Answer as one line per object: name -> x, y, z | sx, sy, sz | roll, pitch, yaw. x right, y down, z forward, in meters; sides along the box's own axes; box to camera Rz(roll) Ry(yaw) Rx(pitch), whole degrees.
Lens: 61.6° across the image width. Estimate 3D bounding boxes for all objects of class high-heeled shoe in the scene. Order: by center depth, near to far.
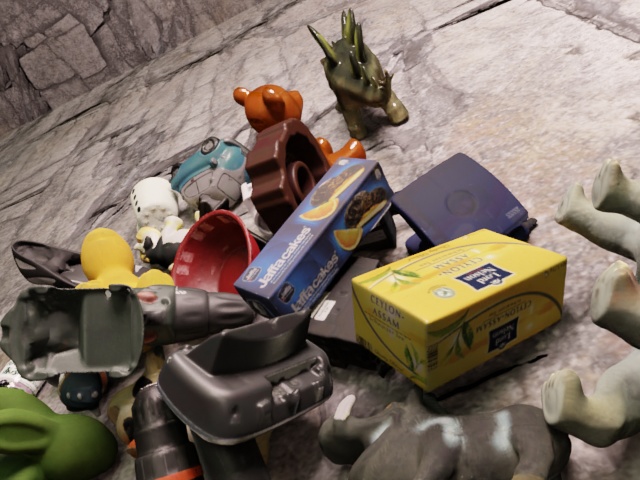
high-heeled shoe -> -0.360, 0.039, 0.832 | 0.249, 0.145, 0.086 | -12, 38, 27

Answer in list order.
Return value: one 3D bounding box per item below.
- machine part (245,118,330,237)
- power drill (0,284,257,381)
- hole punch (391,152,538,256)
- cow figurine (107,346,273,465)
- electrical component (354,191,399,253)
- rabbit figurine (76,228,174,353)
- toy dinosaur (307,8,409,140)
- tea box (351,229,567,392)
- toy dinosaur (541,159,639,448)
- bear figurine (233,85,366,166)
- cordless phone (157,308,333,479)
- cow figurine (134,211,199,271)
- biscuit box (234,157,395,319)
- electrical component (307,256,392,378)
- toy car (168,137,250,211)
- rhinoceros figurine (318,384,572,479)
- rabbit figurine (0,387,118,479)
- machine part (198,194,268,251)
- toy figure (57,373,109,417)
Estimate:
machine part -> -0.033, -0.070, 0.719 | 0.056, 0.179, 0.179 | -14, 36, 24
power drill -> -0.178, 0.074, 0.513 | 0.232, 0.086, 0.207 | -1, 2, -4
hole punch -> 0.153, -0.024, 0.594 | 0.142, 0.092, 0.116 | -32, 37, -12
cow figurine -> -0.134, 0.170, 0.543 | 0.195, 0.085, 0.127 | -8, 36, 23
electrical component -> 0.070, -0.027, 0.670 | 0.119, 0.074, 0.048 | -13, 36, 17
rabbit figurine -> -0.265, 0.065, 0.719 | 0.122, 0.162, 0.173 | -22, 61, -19
toy dinosaur -> 0.058, -0.272, 0.897 | 0.105, 0.198, 0.472 | -31, 31, 1
tea box -> 0.123, 0.052, 0.473 | 0.169, 0.068, 0.098 | -18, 25, -30
toy dinosaur -> 0.271, 0.049, 0.375 | 0.192, 0.131, 0.405 | 15, 62, 9
bear figurine -> -0.034, -0.170, 0.828 | 0.120, 0.195, 0.132 | 11, 49, 48
cordless phone -> -0.039, 0.160, 0.444 | 0.089, 0.184, 0.146 | -31, -15, 36
cow figurine -> -0.234, 0.016, 0.846 | 0.167, 0.068, 0.098 | -8, 44, 30
biscuit box -> -0.001, -0.002, 0.580 | 0.063, 0.059, 0.202 | 14, 58, 44
electrical component -> 0.036, 0.075, 0.571 | 0.134, 0.058, 0.115 | 8, 46, 43
toy car -> -0.189, -0.099, 0.936 | 0.162, 0.109, 0.103 | -25, 50, 21
rhinoceros figurine -> 0.087, 0.158, 0.405 | 0.190, 0.073, 0.112 | -10, 39, 25
rabbit figurine -> -0.305, 0.229, 0.554 | 0.170, 0.159, 0.121 | -26, 20, -24
machine part -> -0.119, -0.007, 0.753 | 0.139, 0.084, 0.039 | 32, 36, 16
toy figure -> -0.278, 0.170, 0.635 | 0.058, 0.064, 0.154 | -33, 7, -19
